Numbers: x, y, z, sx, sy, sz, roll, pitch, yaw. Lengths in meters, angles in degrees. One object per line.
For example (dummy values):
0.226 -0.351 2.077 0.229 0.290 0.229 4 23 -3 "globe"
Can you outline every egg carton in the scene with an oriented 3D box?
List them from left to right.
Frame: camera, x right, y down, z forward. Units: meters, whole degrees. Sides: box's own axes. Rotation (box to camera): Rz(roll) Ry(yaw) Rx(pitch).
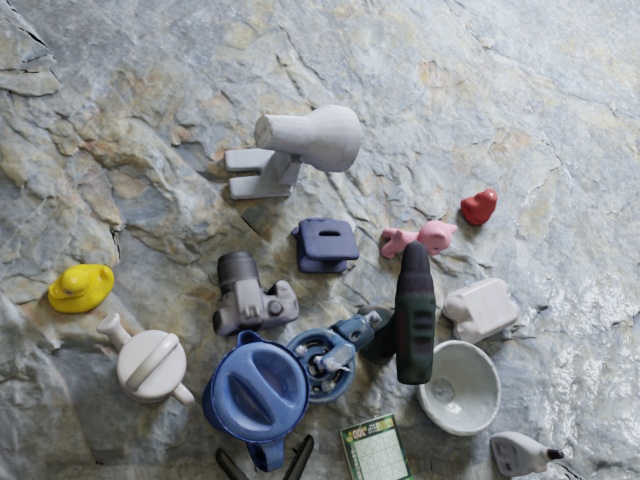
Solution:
0.316 0.137 1.126 0.150 0.069 0.107 -20 79 -23 "egg carton"

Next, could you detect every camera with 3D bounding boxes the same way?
-0.117 0.086 0.984 0.143 0.100 0.137 -8 74 -20 "camera"

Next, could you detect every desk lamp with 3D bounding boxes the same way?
-0.052 -0.158 1.027 0.204 0.213 0.118 -7 74 -20 "desk lamp"

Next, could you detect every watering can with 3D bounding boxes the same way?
-0.257 0.183 0.852 0.173 0.193 0.101 23 66 -9 "watering can"

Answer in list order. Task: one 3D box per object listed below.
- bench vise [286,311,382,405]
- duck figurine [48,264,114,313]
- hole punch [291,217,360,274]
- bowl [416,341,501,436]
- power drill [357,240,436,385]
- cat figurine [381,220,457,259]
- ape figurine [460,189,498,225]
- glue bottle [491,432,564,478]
0.021 0.173 0.933 0.121 0.219 0.208 36 65 -3 "bench vise"
-0.381 0.069 0.910 0.105 0.086 0.077 -26 81 -24 "duck figurine"
0.010 0.004 1.059 0.109 0.091 0.101 0 72 -18 "hole punch"
0.242 0.273 1.051 0.168 0.074 0.167 6 70 -16 "bowl"
0.135 0.137 0.989 0.076 0.208 0.229 2 71 -17 "power drill"
0.196 -0.004 1.109 0.128 0.117 0.067 7 70 -16 "cat figurine"
0.339 -0.077 1.195 0.078 0.092 0.076 12 68 -14 "ape figurine"
0.366 0.376 1.002 0.037 0.173 0.078 -6 73 -20 "glue bottle"
